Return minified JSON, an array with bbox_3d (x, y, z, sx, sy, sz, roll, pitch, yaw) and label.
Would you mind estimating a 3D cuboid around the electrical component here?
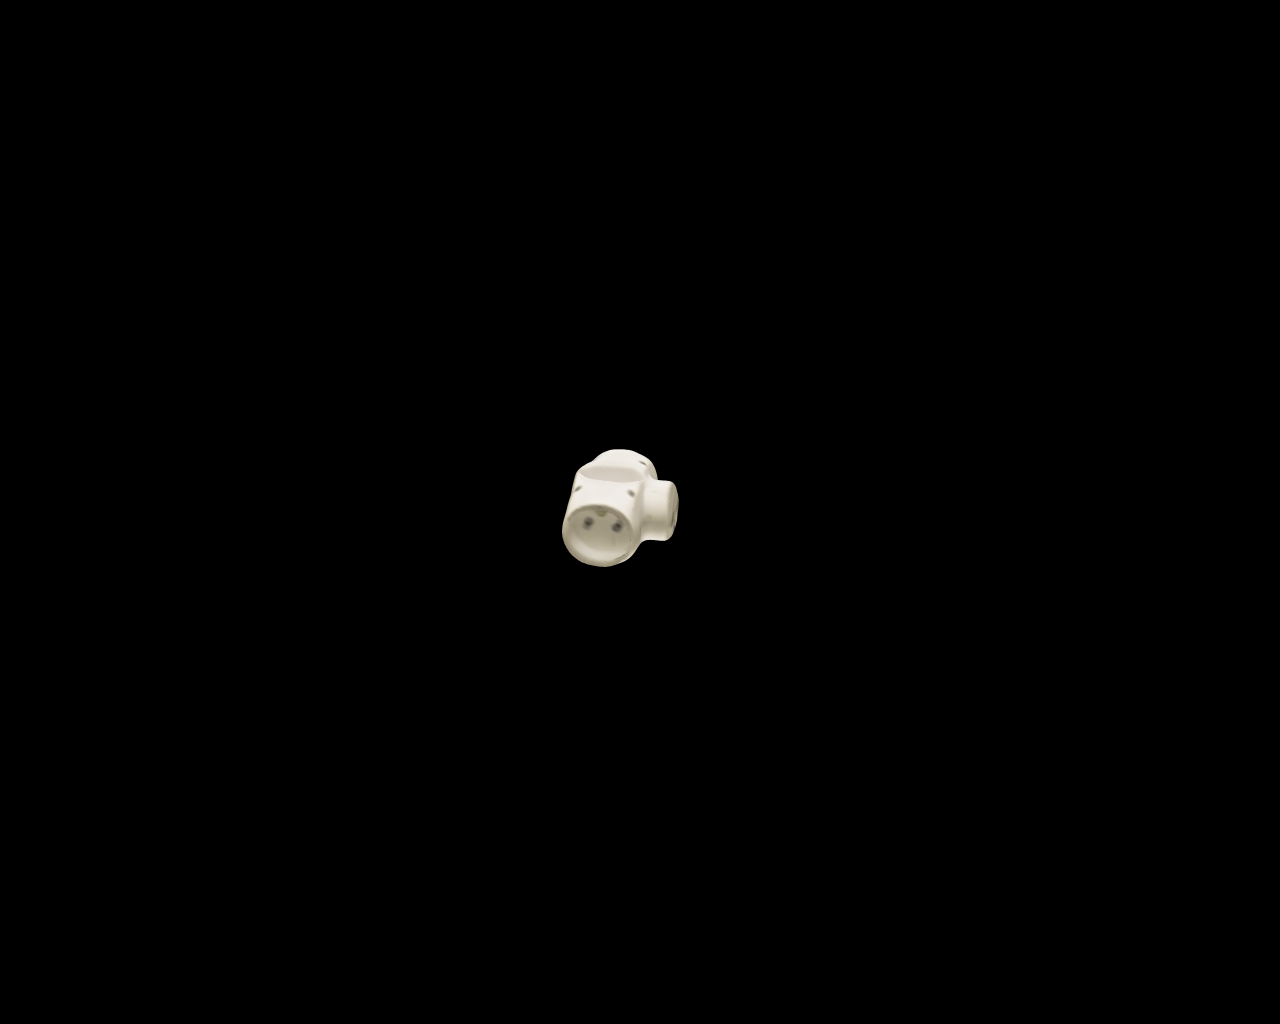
[{"bbox_3d":[0.001,-0.003,0.650,0.079,0.043,0.077,5,29,10],"label":"electrical component"}]
